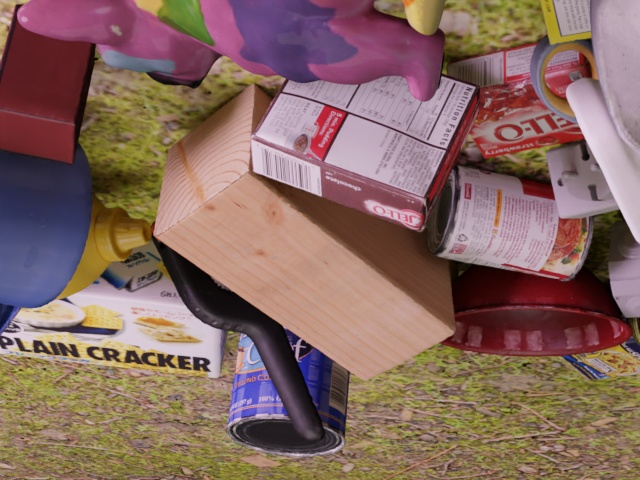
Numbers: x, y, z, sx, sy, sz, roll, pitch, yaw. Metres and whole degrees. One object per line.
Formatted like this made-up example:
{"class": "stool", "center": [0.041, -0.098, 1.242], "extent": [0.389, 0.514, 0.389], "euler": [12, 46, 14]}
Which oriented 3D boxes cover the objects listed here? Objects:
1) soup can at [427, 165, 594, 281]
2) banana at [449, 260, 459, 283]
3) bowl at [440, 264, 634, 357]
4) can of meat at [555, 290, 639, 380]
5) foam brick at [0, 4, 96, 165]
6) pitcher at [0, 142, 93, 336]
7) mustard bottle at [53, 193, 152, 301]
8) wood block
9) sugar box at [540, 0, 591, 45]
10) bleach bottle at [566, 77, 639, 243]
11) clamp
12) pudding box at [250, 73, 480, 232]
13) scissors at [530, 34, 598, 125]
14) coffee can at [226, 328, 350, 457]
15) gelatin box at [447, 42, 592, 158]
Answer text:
{"class": "soup can", "center": [0.134, -0.012, 0.762], "extent": [0.102, 0.068, 0.069], "euler": [11, 151, -8]}
{"class": "banana", "center": [0.039, 0.008, 0.849], "extent": [0.197, 0.037, 0.070], "euler": [19, 149, -24]}
{"class": "bowl", "center": [0.164, 0.050, 0.847], "extent": [0.162, 0.055, 0.162], "euler": [3, 162, 1]}
{"class": "can of meat", "center": [0.255, 0.082, 0.927], "extent": [0.084, 0.057, 0.102], "euler": [-14, 146, 35]}
{"class": "foam brick", "center": [-0.169, -0.095, 0.658], "extent": [0.051, 0.078, 0.053], "euler": [10, 153, -9]}
{"class": "pitcher", "center": [-0.281, -0.020, 0.676], "extent": [0.242, 0.149, 0.145], "euler": [8, 150, -43]}
{"class": "mustard bottle", "center": [-0.219, 0.001, 0.823], "extent": [0.192, 0.096, 0.058], "euler": [-5, 150, 18]}
{"class": "wood block", "center": [-0.005, 0.001, 0.745], "extent": [0.090, 0.091, 0.205], "euler": [-32, 127, 30]}
{"class": "sugar box", "center": [0.193, -0.152, 0.519], "extent": [0.176, 0.048, 0.093], "euler": [-8, 148, 17]}
{"class": "bleach bottle", "center": [0.265, -0.090, 0.558], "extent": [0.251, 0.068, 0.102], "euler": [-26, 128, 16]}
{"class": "clamp", "center": [-0.039, 0.037, 0.857], "extent": [0.210, 0.164, 0.036], "euler": [41, 151, -13]}
{"class": "pudding box", "center": [0.027, -0.066, 0.630], "extent": [0.113, 0.090, 0.039], "euler": [21, 152, 13]}
{"class": "scissors", "center": [0.173, -0.054, 0.635], "extent": [0.096, 0.016, 0.202], "euler": [-10, 124, -3]}
{"class": "coffee can", "center": [-0.023, 0.107, 0.936], "extent": [0.103, 0.140, 0.103], "euler": [4, 152, 2]}
{"class": "gelatin box", "center": [0.132, -0.087, 0.664], "extent": [0.089, 0.030, 0.073], "euler": [-9, 148, 26]}
